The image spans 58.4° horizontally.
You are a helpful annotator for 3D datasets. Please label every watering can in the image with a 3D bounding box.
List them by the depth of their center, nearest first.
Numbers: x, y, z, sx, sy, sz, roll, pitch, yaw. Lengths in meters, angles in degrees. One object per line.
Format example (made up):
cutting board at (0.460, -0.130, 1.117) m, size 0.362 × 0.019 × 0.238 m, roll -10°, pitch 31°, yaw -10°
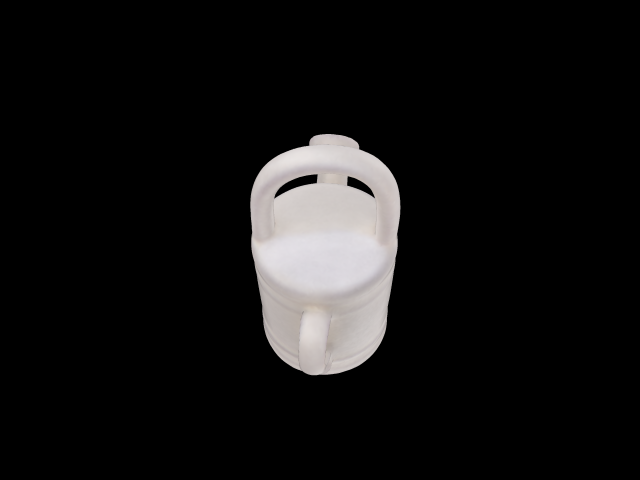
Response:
watering can at (0.001, 0.001, 0.400) m, size 0.101 × 0.194 × 0.172 m, roll -14°, pitch 54°, yaw -10°
